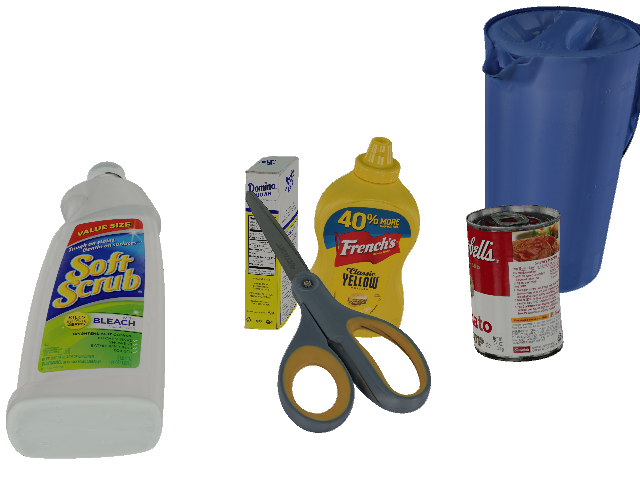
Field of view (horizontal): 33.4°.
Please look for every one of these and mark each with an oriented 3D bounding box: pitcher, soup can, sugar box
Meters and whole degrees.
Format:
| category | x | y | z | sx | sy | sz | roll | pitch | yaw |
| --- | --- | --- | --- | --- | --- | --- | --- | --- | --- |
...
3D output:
| category | x | y | z | sx | sy | sz | roll | pitch | yaw |
| --- | --- | --- | --- | --- | --- | --- | --- | --- | --- |
| pitcher | 0.216 | -0.082 | 0.959 | 0.149 | 0.243 | 0.145 | 3 | 31 | 9 |
| soup can | 0.144 | 0.030 | 0.788 | 0.068 | 0.102 | 0.068 | -5 | 15 | 1 |
| sugar box | -0.054 | 0.001 | 1.169 | 0.048 | 0.176 | 0.093 | 2 | 15 | 11 |

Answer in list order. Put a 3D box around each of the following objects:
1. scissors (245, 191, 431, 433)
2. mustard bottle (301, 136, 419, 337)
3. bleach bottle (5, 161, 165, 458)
| category | x | y | z | sx | sy | sz | roll | pitch | yaw |
| --- | --- | --- | --- | --- | --- | --- | --- | --- | --- |
| scissors | -0.018 | 0.044 | 0.654 | 0.096 | 0.016 | 0.202 | -32 | 54 | -26 |
| mustard bottle | 0.041 | -0.004 | 0.982 | 0.096 | 0.192 | 0.058 | 7 | 27 | -4 |
| bleach bottle | -0.164 | 0.035 | 0.769 | 0.102 | 0.068 | 0.251 | 0 | 44 | -11 |
